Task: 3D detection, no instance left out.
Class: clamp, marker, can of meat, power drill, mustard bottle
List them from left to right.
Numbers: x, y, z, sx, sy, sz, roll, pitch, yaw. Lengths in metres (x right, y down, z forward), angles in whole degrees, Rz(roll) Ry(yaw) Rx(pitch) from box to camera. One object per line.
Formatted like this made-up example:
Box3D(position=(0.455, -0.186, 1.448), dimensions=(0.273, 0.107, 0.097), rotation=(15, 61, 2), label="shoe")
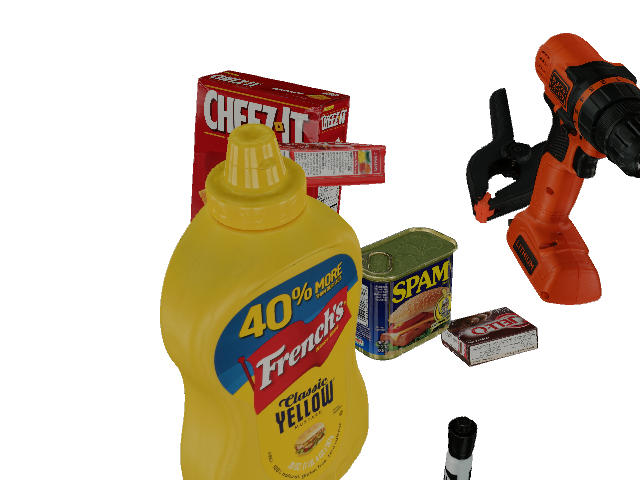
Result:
Box3D(position=(-0.023, 0.036, 0.471), dimensions=(0.096, 0.192, 0.058), rotation=(-27, 41, -30), label="mustard bottle")
Box3D(position=(0.070, 0.046, 0.930), dimensions=(0.101, 0.084, 0.058), rotation=(-22, 33, -35), label="can of meat")
Box3D(position=(0.091, 0.164, 0.715), dimensions=(0.020, 0.121, 0.020), rotation=(0, 37, 0), label="marker")
Box3D(position=(0.193, -0.089, 1.086), dimensions=(0.120, 0.039, 0.171), rotation=(29, 56, 30), label="clamp")
Box3D(position=(0.203, -0.045, 0.825), dimensions=(0.057, 0.188, 0.184), rotation=(0, 33, -11), label="power drill")

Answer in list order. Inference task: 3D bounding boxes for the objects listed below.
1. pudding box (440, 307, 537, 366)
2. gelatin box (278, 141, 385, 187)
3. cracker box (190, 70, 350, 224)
Box3D(position=(0.240, 0.136, 1.525), dimensions=(0.113, 0.039, 0.090), rotation=(-15, 19, -16), label="pudding box")
Box3D(position=(-0.004, -0.056, 0.768), dimensions=(0.073, 0.030, 0.089), rotation=(-3, 8, -22), label="gelatin box")
Box3D(position=(-0.062, -0.069, 1.201), dimensions=(0.164, 0.214, 0.072), rotation=(16, 23, 26), label="cracker box")
